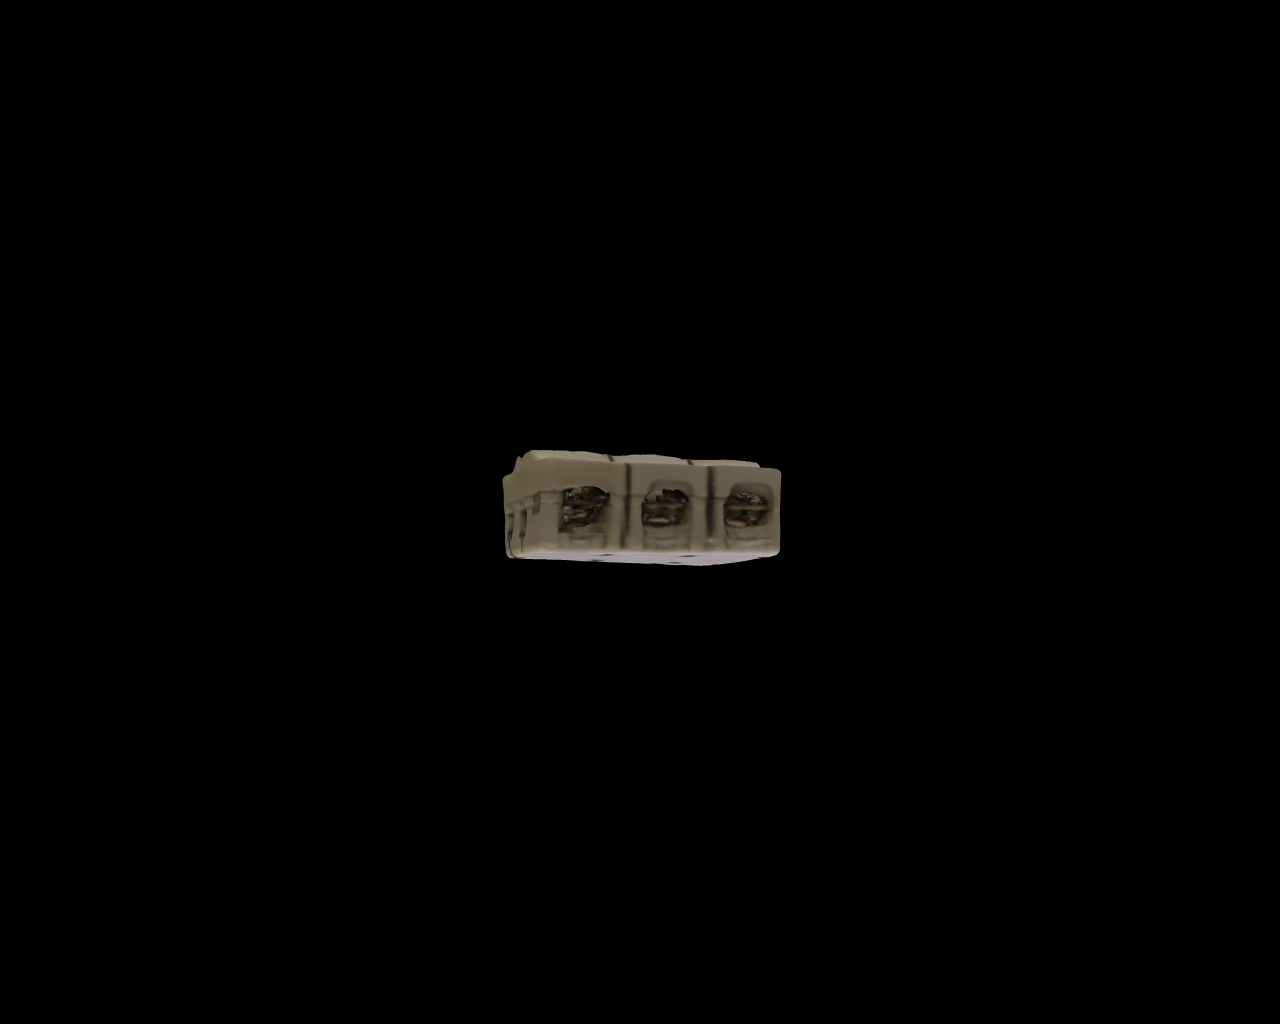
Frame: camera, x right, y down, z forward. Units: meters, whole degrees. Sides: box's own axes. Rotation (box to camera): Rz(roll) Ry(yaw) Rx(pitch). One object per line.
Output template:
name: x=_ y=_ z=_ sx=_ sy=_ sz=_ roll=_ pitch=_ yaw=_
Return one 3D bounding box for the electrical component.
electrical component: x=0.001 y=-0.003 z=0.650 sx=0.150 sy=0.061 sz=0.089 roll=3 pitch=-7 yaw=-22
